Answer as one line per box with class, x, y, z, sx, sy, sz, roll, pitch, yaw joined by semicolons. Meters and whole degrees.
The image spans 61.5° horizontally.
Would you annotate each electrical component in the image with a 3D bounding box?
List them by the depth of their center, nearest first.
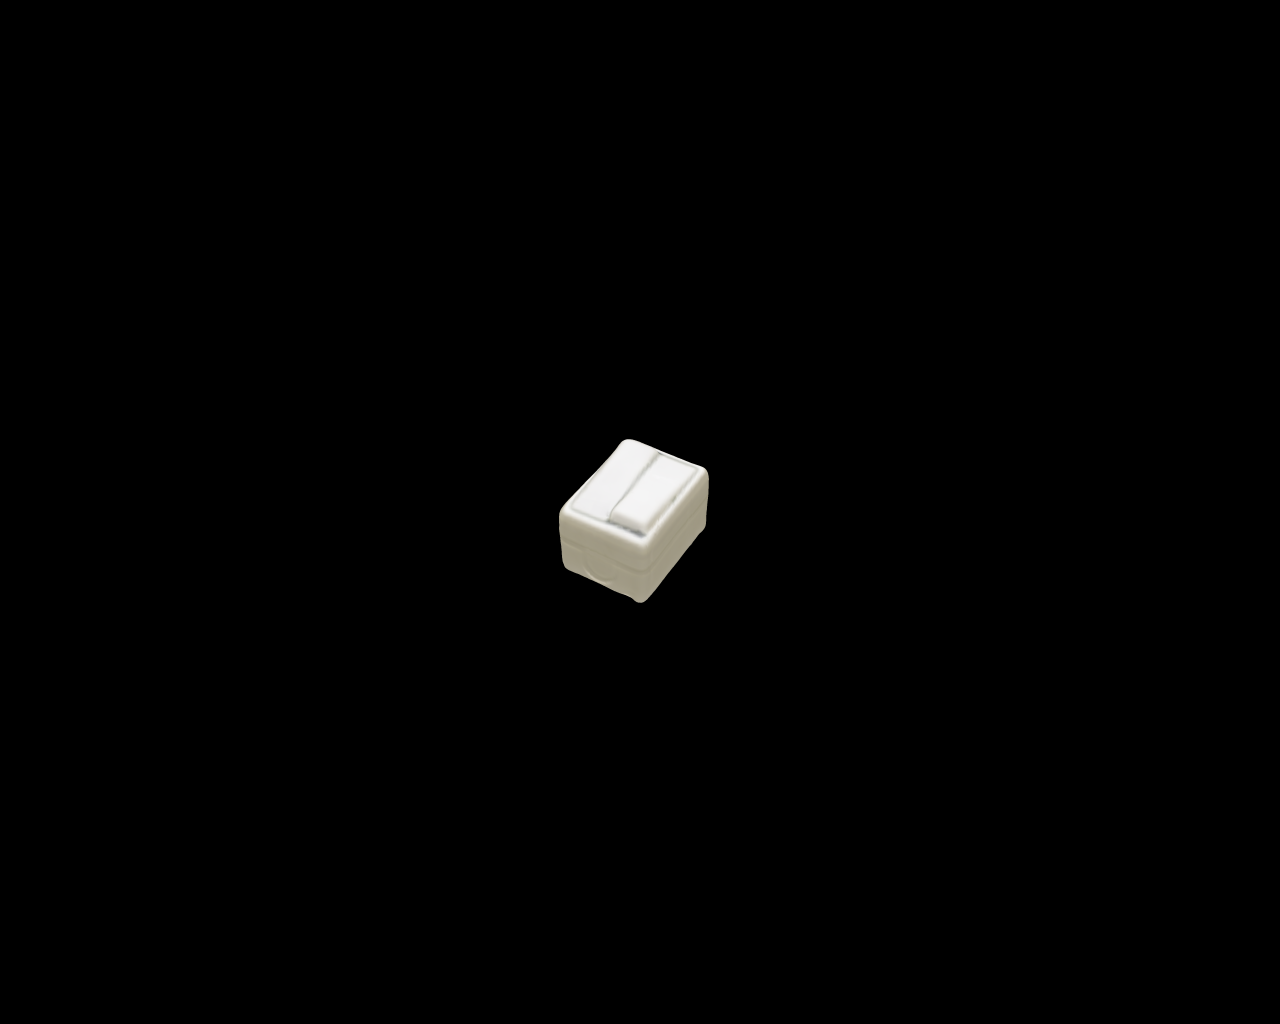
electrical component;0.001;-0.003;0.650;0.062;0.061;0.096;24;50;22
